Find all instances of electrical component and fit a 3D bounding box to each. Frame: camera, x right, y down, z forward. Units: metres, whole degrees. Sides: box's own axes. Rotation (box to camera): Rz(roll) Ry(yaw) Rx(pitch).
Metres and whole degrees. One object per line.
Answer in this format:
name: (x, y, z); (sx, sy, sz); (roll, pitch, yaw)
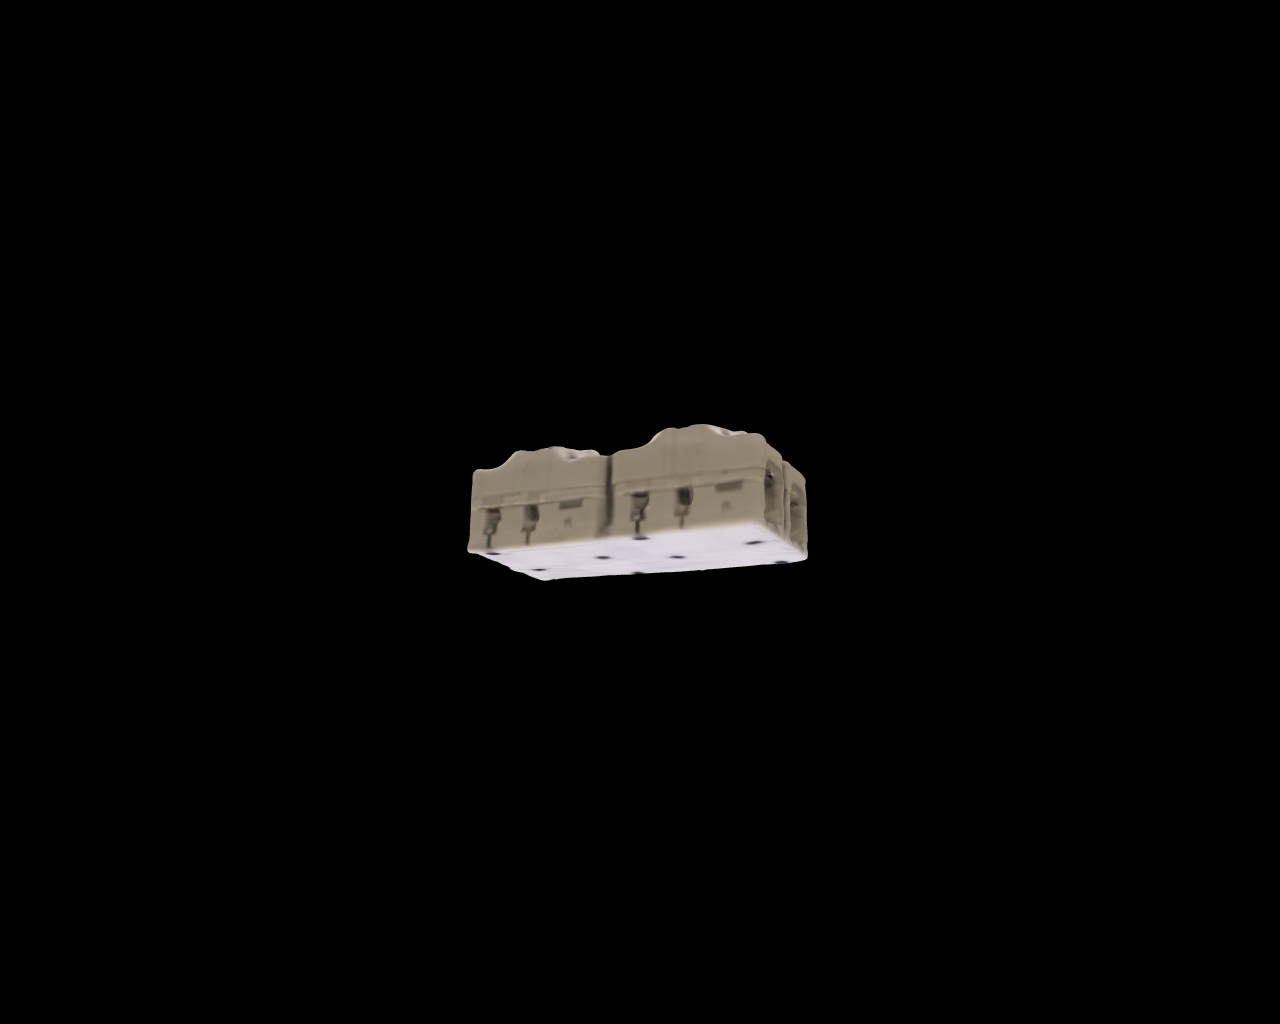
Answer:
electrical component: (0.001, -0.003, 0.650); (0.186, 0.060, 0.105); (-6, -15, 22)
